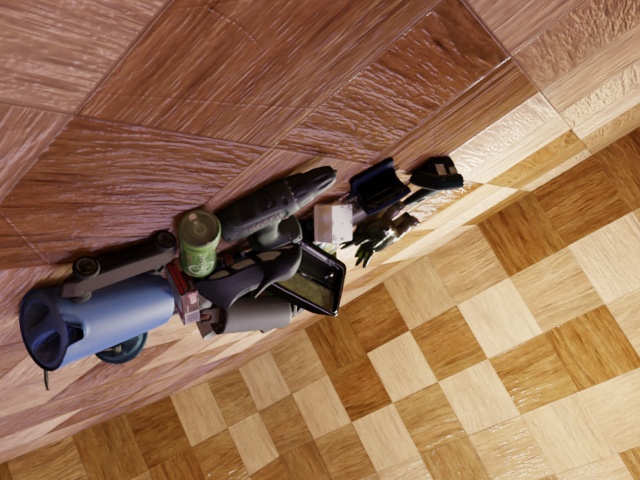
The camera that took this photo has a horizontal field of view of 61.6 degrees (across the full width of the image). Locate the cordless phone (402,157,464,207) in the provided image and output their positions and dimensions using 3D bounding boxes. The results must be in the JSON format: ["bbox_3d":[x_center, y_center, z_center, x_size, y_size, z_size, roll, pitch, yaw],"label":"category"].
[{"bbox_3d":[0.260,-0.130,1.372,0.184,0.089,0.146,-33,167,39],"label":"cordless phone"}]

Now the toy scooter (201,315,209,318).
[{"bbox_3d":[-0.245,0.131,1.349,0.184,0.075,0.135,-40,161,28],"label":"toy scooter"}]

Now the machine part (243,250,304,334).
[{"bbox_3d":[-0.116,0.112,1.288,0.201,0.087,0.201,-27,130,-22],"label":"machine part"}]

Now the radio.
[{"bbox_3d":[-0.042,0.072,1.189,0.073,0.131,0.229,-3,153,43],"label":"radio"}]

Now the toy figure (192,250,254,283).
[{"bbox_3d":[-0.215,0.061,1.171,0.154,0.058,0.064,-22,145,-13],"label":"toy figure"}]

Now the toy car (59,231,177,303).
[{"bbox_3d":[-0.326,0.039,0.876,0.202,0.053,0.089,-22,162,-41],"label":"toy car"}]

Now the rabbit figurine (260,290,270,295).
[{"bbox_3d":[-0.141,0.131,1.487,0.159,0.121,0.170,-29,-177,21],"label":"rabbit figurine"}]

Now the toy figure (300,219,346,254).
[{"bbox_3d":[-0.005,-0.006,1.298,0.089,0.082,0.180,-37,167,18],"label":"toy figure"}]

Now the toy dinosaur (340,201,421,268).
[{"bbox_3d":[0.142,-0.025,1.402,0.198,0.105,0.471,-40,-179,4],"label":"toy dinosaur"}]

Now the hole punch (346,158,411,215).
[{"bbox_3d":[0.133,-0.108,1.183,0.142,0.092,0.115,-32,171,1],"label":"hole punch"}]

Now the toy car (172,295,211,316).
[{"bbox_3d":[-0.342,0.158,1.240,0.202,0.056,0.073,-13,174,5],"label":"toy car"}]

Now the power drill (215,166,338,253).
[{"bbox_3d":[-0.073,-0.047,1.006,0.232,0.086,0.207,-25,171,-8],"label":"power drill"}]

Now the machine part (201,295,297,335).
[{"bbox_3d":[-0.150,0.162,1.177,0.243,0.079,0.079,2,150,-40],"label":"machine part"}]

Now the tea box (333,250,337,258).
[{"bbox_3d":[-0.019,0.053,1.460,0.098,0.068,0.169,3,159,-14],"label":"tea box"}]

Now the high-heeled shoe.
[{"bbox_3d":[-0.148,0.059,1.074,0.249,0.086,0.145,0,-139,44],"label":"high-heeled shoe"}]

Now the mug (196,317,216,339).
[{"bbox_3d":[-0.287,0.192,1.426,0.109,0.107,0.080,-35,168,8],"label":"mug"}]

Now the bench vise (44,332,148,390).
[{"bbox_3d":[-0.462,0.220,1.145,0.224,0.129,0.240,-26,160,-13],"label":"bench vise"}]
